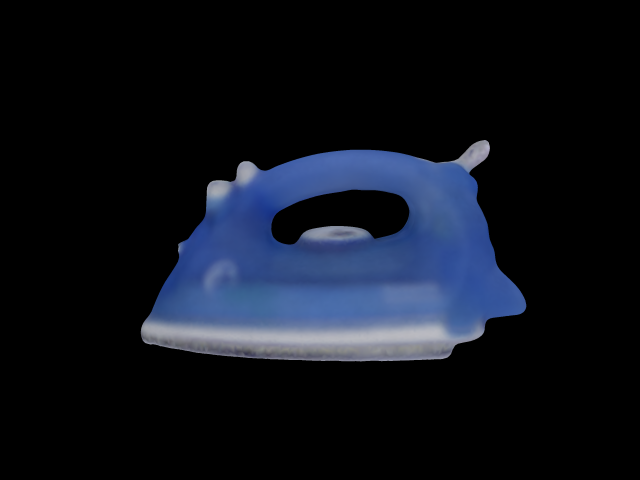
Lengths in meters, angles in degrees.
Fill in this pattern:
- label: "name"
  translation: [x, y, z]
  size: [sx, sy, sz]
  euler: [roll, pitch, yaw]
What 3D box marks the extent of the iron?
- label: "iron"
  translation: [0.004, 0.001, 0.400]
  size: [0.258, 0.141, 0.118]
  euler: [-1, 7, -5]
